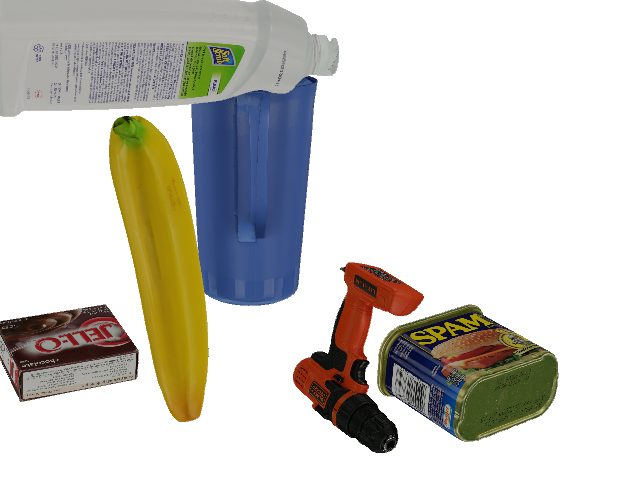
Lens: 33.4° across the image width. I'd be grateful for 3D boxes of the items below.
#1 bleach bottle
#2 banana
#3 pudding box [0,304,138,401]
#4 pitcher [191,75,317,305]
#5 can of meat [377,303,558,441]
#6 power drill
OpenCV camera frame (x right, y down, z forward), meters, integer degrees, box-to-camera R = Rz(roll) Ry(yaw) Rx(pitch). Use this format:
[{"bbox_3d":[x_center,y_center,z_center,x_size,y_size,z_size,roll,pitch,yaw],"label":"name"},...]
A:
[{"bbox_3d":[-0.112,-0.138,0.796,0.250,0.068,0.103,0,-34,-16],"label":"bleach bottle"},{"bbox_3d":[-0.092,0.008,0.599,0.037,0.198,0.069,-3,31,10],"label":"banana"},{"bbox_3d":[-0.237,0.103,0.991,0.113,0.039,0.090,-10,29,-28],"label":"pudding box"},{"bbox_3d":[-0.074,-0.056,1.126,0.145,0.243,0.148,16,21,40],"label":"pitcher"},{"bbox_3d":[0.106,0.094,0.758,0.101,0.057,0.084,-13,27,-34],"label":"can of meat"},{"bbox_3d":[0.052,0.133,1.249,0.057,0.188,0.185,13,13,-41],"label":"power drill"}]
